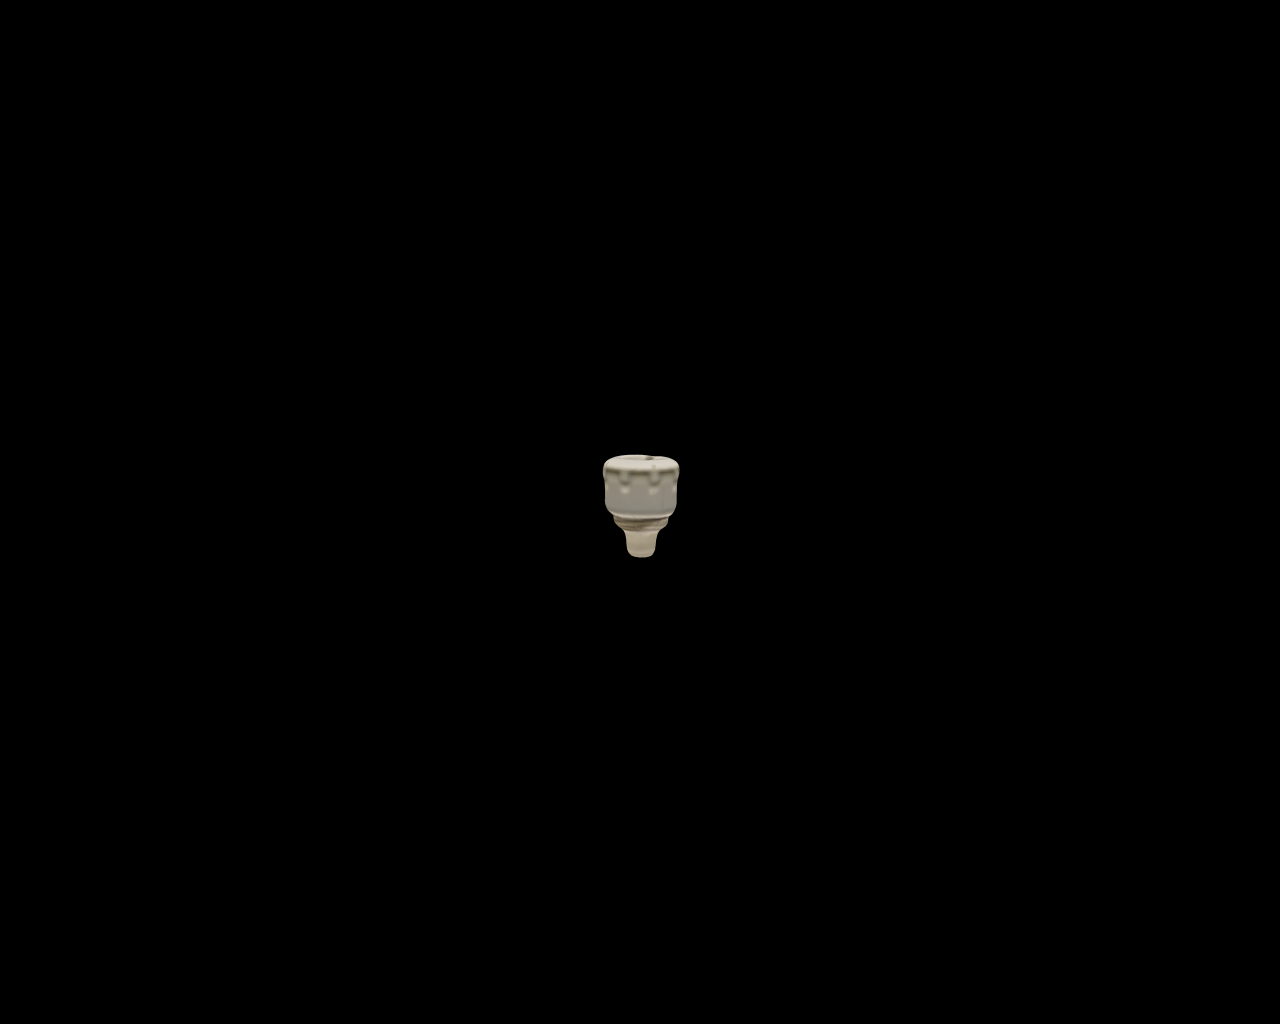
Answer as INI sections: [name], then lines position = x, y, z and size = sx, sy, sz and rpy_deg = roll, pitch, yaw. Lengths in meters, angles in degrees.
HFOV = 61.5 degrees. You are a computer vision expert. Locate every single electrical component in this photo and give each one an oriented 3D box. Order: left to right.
[electrical component]
position = 0.001, -0.003, 0.650
size = 0.048, 0.062, 0.048
rpy_deg = 0, 9, 0
